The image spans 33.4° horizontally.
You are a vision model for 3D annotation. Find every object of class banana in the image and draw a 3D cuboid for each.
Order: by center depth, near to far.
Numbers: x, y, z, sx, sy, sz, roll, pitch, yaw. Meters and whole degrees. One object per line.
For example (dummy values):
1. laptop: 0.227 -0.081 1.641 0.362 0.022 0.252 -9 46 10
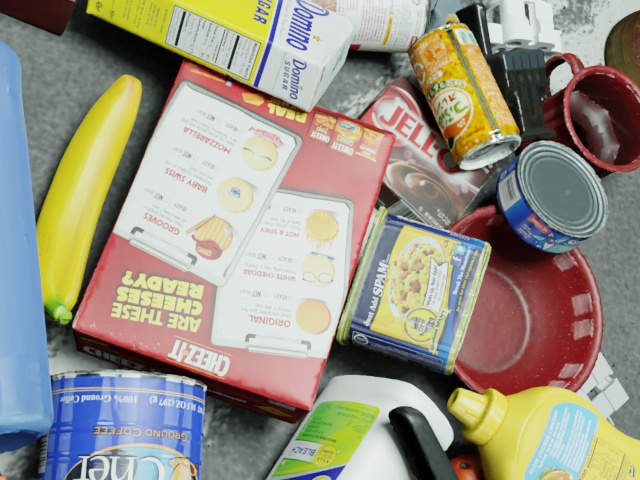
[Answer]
1. banana: -0.160 -0.021 0.720 0.037 0.070 0.197 34 50 -38

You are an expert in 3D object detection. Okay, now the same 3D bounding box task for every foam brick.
1. foam brick: -0.195 -0.198 0.763 0.053 0.051 0.078 18 69 -19

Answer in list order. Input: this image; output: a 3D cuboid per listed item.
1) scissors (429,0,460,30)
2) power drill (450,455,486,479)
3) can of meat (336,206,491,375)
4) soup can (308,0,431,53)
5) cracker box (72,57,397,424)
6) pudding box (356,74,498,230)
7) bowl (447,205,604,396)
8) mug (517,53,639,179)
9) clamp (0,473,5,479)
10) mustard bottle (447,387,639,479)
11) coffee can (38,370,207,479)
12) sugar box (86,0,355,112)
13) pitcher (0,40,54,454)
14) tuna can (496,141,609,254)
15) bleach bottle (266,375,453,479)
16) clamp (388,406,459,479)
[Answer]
1. scissors: 0.100 -0.227 0.926 0.096 0.016 0.201 18 68 -19
2. power drill: 0.176 0.257 0.797 0.184 0.057 0.187 9 69 -18
3. can of meat: 0.068 0.037 0.757 0.084 0.057 0.102 17 79 10
4. soup can: 0.029 -0.183 0.841 0.102 0.069 0.068 0 75 -14
5. cracker box: -0.057 0.000 0.744 0.164 0.072 0.213 19 68 -3
6. pudding box: 0.074 -0.063 0.853 0.113 0.039 0.090 44 62 -8
7. bowl: 0.142 0.057 0.839 0.161 0.055 0.162 7 72 -23
8. mug: 0.216 -0.100 0.904 0.093 0.082 0.117 -18 83 -28
9. clamp: -0.277 0.128 0.639 0.171 0.039 0.120 5 78 -30
10. mustard bottle: 0.175 0.161 0.763 0.191 0.058 0.096 31 72 -8
11. coffee can: -0.125 0.158 0.662 0.102 0.103 0.140 8 72 -22
12. sugar box: -0.068 -0.160 0.765 0.176 0.048 0.093 22 35 4
13. pitcher: -0.233 0.004 0.621 0.149 0.145 0.243 -4 71 -29
14. tuna can: 0.180 -0.033 0.833 0.086 0.034 0.086 14 56 -23
15. bleach bottle: -0.016 0.205 0.698 0.068 0.103 0.250 51 59 -26
16. clamp: 0.091 0.226 0.697 0.209 0.036 0.164 36 73 -25
